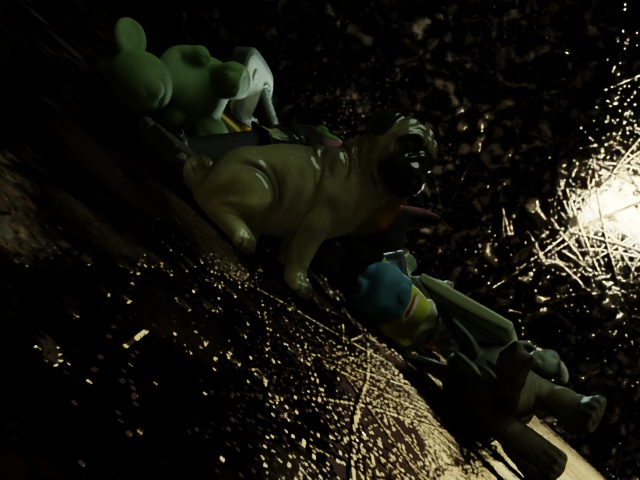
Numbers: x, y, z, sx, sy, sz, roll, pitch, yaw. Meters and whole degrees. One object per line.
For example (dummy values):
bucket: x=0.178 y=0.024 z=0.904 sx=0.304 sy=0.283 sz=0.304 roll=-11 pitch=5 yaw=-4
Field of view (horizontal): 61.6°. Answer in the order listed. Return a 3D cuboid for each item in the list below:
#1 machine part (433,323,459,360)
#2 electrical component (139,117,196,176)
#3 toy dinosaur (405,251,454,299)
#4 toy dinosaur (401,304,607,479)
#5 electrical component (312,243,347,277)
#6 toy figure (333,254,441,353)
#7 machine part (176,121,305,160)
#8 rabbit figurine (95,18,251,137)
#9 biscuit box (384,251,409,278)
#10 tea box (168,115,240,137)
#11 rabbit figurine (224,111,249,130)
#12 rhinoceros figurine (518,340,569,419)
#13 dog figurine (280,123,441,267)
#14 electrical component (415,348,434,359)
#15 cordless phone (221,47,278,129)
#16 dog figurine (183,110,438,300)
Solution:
machine part: x=0.240 y=0.184 z=0.870 sx=0.079 sy=0.079 sz=0.243 roll=47 pitch=-3 yaw=46
electrical component: x=-0.144 y=-0.087 z=0.540 sx=0.094 sy=0.021 sz=0.063 roll=44 pitch=4 yaw=23
toy dinosaur: x=0.254 y=0.162 z=1.211 sx=0.192 sy=0.131 sz=0.405 roll=26 pitch=17 yaw=-32
toy dinosaur: x=0.198 y=0.170 z=0.610 sx=0.199 sy=0.105 sz=0.470 roll=40 pitch=-9 yaw=28
electrical component: x=-0.002 y=-0.002 z=0.790 sx=0.115 sy=0.058 sz=0.134 roll=47 pitch=5 yaw=28
toy figure: x=0.087 y=0.075 z=0.686 sx=0.180 sy=0.082 sz=0.089 roll=37 pitch=7 yaw=-35
machine part: x=-0.094 y=-0.111 z=0.614 sx=0.084 sy=0.139 sz=0.039 roll=-134 pitch=-141 yaw=-52
rabbit figurine: x=-0.183 y=-0.189 z=0.625 sx=0.159 sy=0.121 sz=0.170 roll=40 pitch=18 yaw=8
biscuit box: x=0.093 y=0.051 z=0.850 sx=0.202 sy=0.063 sz=0.059 roll=129 pitch=-51 yaw=-88
tea box: x=-0.153 y=-0.152 z=0.811 sx=0.098 sy=0.068 sz=0.169 roll=43 pitch=3 yaw=-5
rabbit figurine: x=-0.139 y=-0.191 z=1.006 sx=0.162 sy=0.122 sz=0.173 roll=50 pitch=6 yaw=23
rhinoceros figurine: x=0.284 y=0.209 z=0.775 sx=0.190 sy=0.073 sz=0.112 roll=98 pitch=-13 yaw=-47
dog figurine: x=0.033 y=-0.061 z=0.636 sx=0.219 sy=0.191 sz=0.108 roll=2 pitch=-31 yaw=35
electrical component: x=0.140 y=0.132 z=0.829 sx=0.119 sy=0.048 sz=0.075 roll=42 pitch=4 yaw=7
cordless phone: x=-0.098 y=-0.195 z=0.854 sx=0.146 sy=0.089 sz=0.184 roll=29 pitch=38 yaw=-80
dog figurine: x=-0.006 y=-0.068 z=0.492 sx=0.172 sy=0.190 sz=0.121 roll=39 pitch=5 yaw=-28
